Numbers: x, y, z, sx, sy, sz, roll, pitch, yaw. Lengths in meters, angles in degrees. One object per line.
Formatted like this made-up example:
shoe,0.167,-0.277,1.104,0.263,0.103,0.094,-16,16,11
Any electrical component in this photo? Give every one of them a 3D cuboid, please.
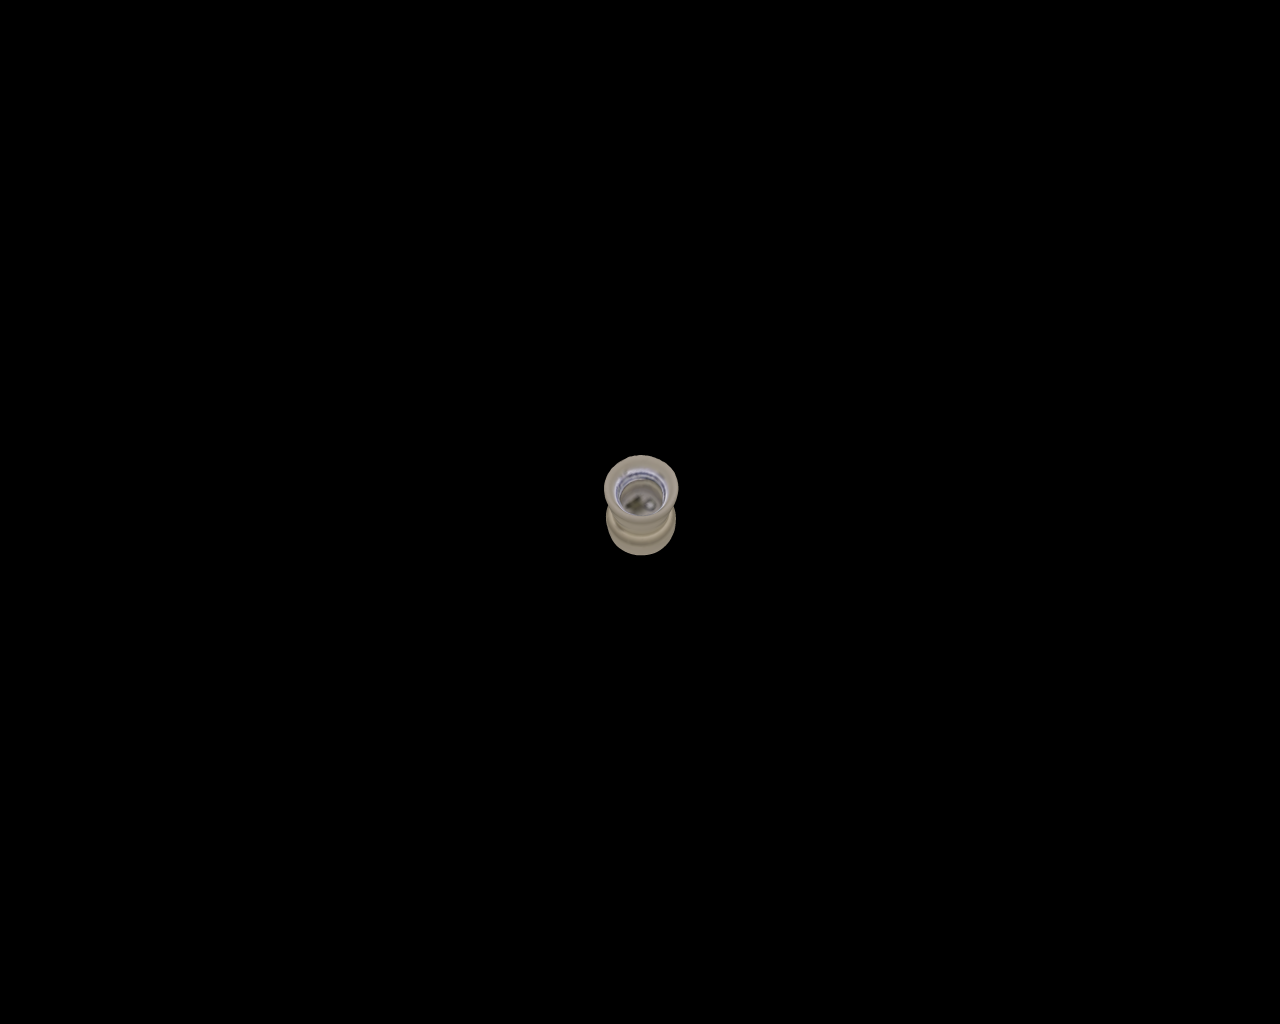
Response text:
electrical component,0.001,-0.003,0.650,0.045,0.045,0.055,0,-28,0
